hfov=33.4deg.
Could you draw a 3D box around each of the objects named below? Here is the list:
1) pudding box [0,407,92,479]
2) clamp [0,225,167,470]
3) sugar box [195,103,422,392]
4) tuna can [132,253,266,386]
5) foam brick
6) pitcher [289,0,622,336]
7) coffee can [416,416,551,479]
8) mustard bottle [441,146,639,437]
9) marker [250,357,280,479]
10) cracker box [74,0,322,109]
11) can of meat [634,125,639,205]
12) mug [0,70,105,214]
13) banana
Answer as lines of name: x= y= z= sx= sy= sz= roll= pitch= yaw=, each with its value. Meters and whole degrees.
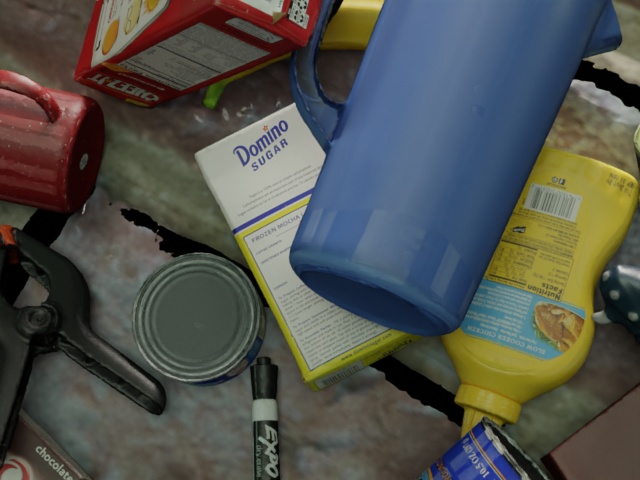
pudding box: x=-0.218 y=0.154 z=0.697 sx=0.113 sy=0.039 sz=0.090 roll=39 pitch=83 yaw=14
clamp: x=-0.174 y=0.063 z=0.707 sx=0.120 sy=0.039 sz=0.171 roll=-6 pitch=61 yaw=-22
sugar box: x=-0.004 y=0.001 z=0.708 sx=0.093 sy=0.048 sz=0.176 roll=-26 pitch=71 yaw=-1
tuna can: x=-0.079 y=0.054 z=0.709 sx=0.086 sy=0.033 sz=0.086 roll=-2 pitch=76 yaw=6
foam brick: x=0.181 y=0.130 z=0.649 sx=0.078 sy=0.053 sz=0.051 roll=-36 pitch=75 yaw=-4
pitcher: x=0.064 y=-0.075 z=0.640 sx=0.149 sy=0.144 sz=0.242 roll=12 pitch=72 yaw=38
coffee can: x=0.077 y=0.186 z=0.610 sx=0.140 sy=0.102 sz=0.103 roll=-43 pitch=75 yaw=5
mustard bottle: x=0.128 y=0.039 z=0.675 sx=0.096 sy=0.058 sz=0.191 roll=18 pitch=78 yaw=16
marker: x=-0.035 y=0.136 z=0.690 sx=0.020 sy=0.020 sz=0.121 roll=-4 pitch=75 yaw=6
cracker box: x=-0.070 y=-0.185 z=0.685 sx=0.072 sy=0.214 sz=0.164 roll=21 pitch=75 yaw=-30
can of meat: x=0.243 y=-0.063 z=0.668 sx=0.057 sy=0.084 sz=0.102 roll=36 pitch=82 yaw=32
mug: x=-0.196 y=-0.071 z=0.716 sx=0.081 sy=0.117 sz=0.093 roll=12 pitch=56 yaw=4
banana: x=0.012 y=-0.138 z=0.748 sx=0.198 sy=0.037 sz=0.069 roll=-8 pitch=92 yaw=6
